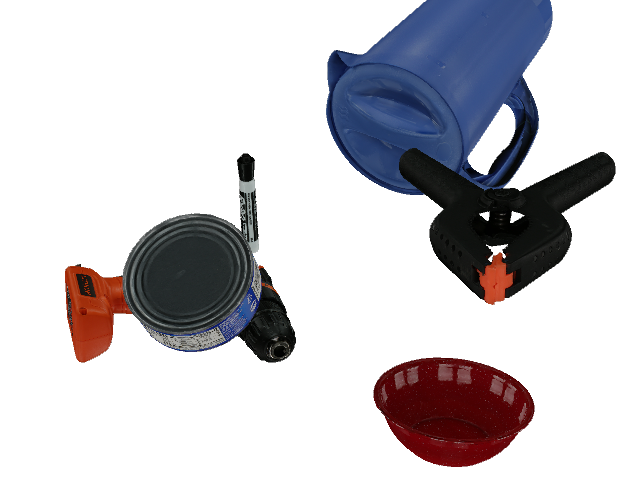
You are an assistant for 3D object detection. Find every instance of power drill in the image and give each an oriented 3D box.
[{"bbox_3d":[-0.128,0.064,0.952,0.187,0.057,0.185,-3,22,-19],"label":"power drill"}]

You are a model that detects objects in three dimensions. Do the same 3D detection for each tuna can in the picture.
[{"bbox_3d":[-0.081,0.028,0.686,0.086,0.086,0.033,0,-29,11],"label":"tuna can"}]

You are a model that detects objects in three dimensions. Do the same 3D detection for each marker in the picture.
[{"bbox_3d":[-0.079,-0.040,1.159,0.020,0.121,0.020,-1,34,0],"label":"marker"}]

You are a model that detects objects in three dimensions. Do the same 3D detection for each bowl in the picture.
[{"bbox_3d":[0.133,0.181,1.084,0.162,0.055,0.162,2,24,-1],"label":"bowl"}]

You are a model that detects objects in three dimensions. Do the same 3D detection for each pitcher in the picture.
[{"bbox_3d":[0.127,-0.153,0.976,0.145,0.149,0.242,9,42,34],"label":"pitcher"}]

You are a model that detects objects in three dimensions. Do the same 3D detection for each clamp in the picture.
[{"bbox_3d":[0.119,-0.020,0.758,0.165,0.036,0.209,4,28,17],"label":"clamp"}]
